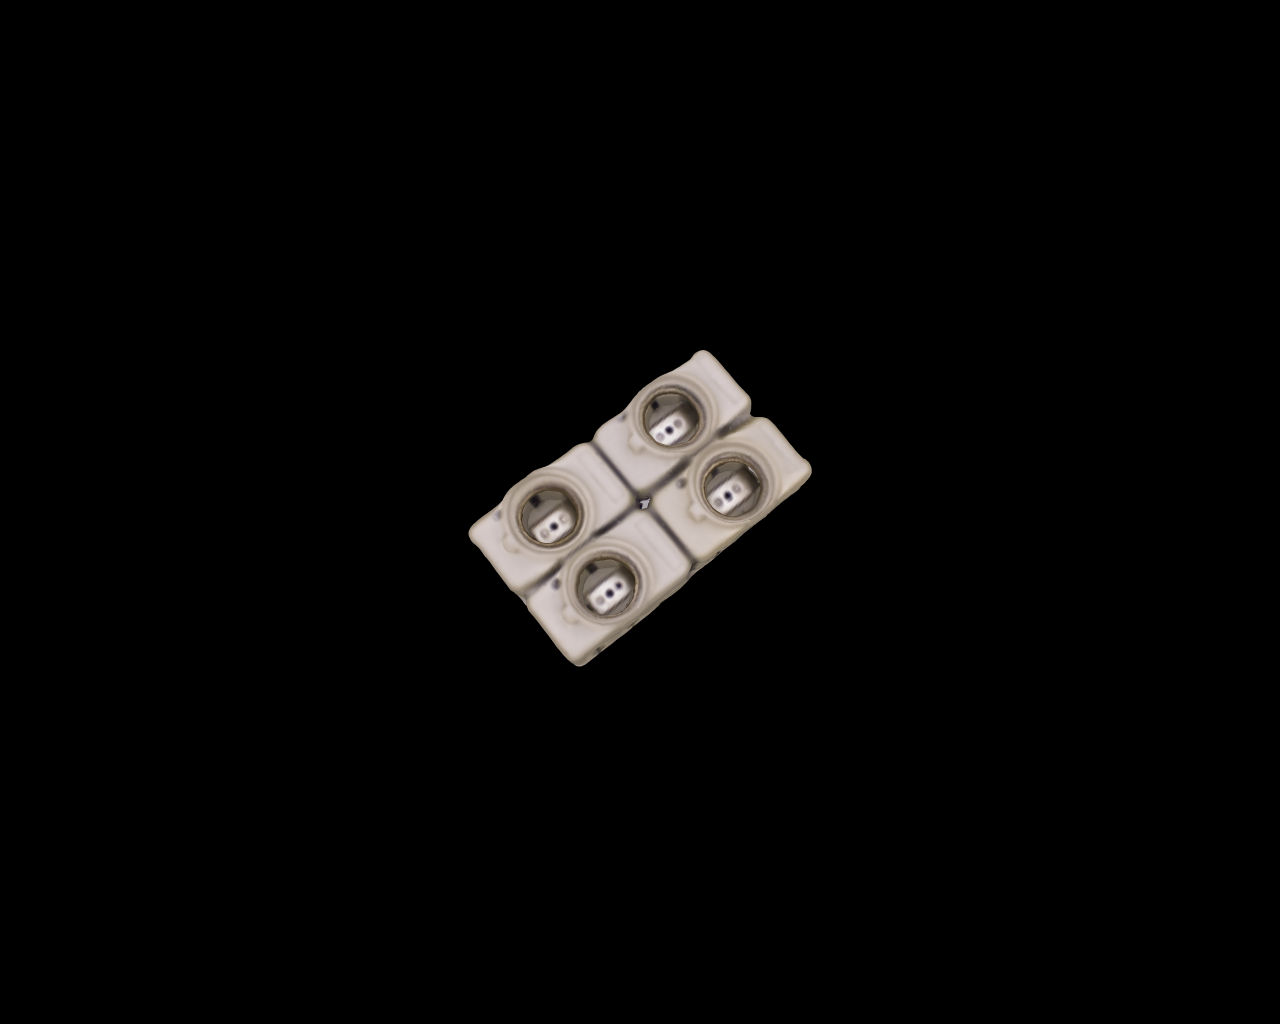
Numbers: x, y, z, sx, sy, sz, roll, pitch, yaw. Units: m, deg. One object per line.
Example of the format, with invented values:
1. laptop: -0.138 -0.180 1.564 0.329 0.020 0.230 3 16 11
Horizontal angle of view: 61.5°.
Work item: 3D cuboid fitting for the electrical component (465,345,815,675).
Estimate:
1. electrical component: 0.001 -0.003 0.650 0.186 0.105 0.060 -38 -9 -7
